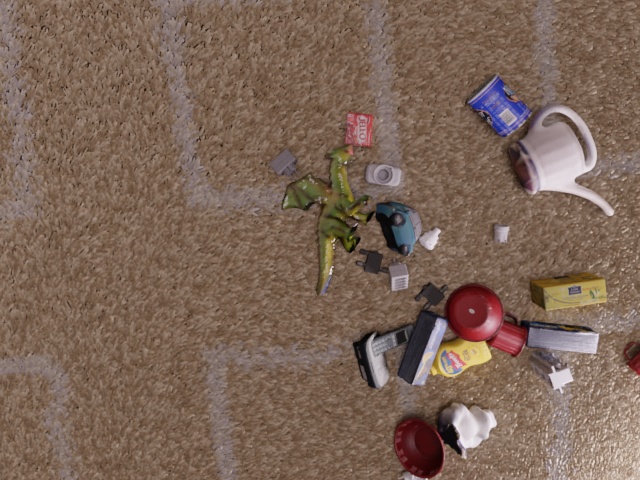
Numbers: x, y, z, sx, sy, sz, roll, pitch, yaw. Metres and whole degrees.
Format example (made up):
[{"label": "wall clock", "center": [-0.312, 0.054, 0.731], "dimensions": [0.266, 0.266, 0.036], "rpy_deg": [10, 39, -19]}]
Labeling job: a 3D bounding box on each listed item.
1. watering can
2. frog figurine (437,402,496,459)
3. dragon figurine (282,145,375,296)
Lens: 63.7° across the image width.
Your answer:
[{"label": "watering can", "center": [0.650, -0.191, 1.396], "dimensions": [0.224, 0.104, 0.347], "rpy_deg": [-24, 94, 3]}, {"label": "frog figurine", "center": [0.417, 0.523, 1.471], "dimensions": [0.161, 0.121, 0.138], "rpy_deg": [-27, 86, -33]}, {"label": "dragon figurine", "center": [0.004, -0.072, 1.426], "dimensions": [0.244, 0.122, 0.407], "rpy_deg": [32, 100, 15]}]
